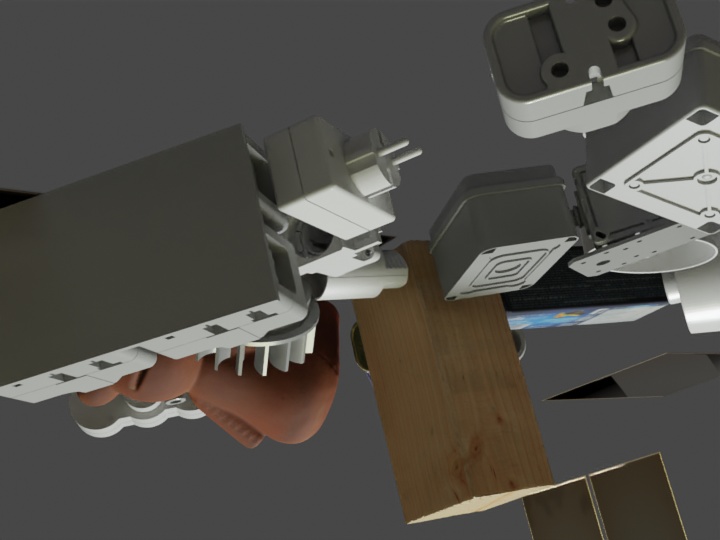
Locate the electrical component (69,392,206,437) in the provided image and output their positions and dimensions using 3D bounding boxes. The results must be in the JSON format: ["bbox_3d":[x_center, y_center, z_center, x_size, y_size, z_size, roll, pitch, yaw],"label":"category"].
[{"bbox_3d":[-0.201,0.115,1.003,0.138,0.052,0.073,-11,162,-9],"label":"electrical component"}]

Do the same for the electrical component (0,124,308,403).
[{"bbox_3d":[-0.133,0.002,0.629,0.186,0.105,0.060,-17,161,12],"label":"electrical component"}]

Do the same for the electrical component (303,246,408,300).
[{"bbox_3d":[0.000,0.000,0.819,0.081,0.043,0.043,-2,159,-32],"label":"electrical component"}]

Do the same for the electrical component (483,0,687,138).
[{"bbox_3d":[0.117,-0.109,0.560,0.095,0.053,0.059,-16,162,9],"label":"electrical component"}]

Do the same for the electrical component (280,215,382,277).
[{"bbox_3d":[-0.020,-0.022,0.742,0.081,0.042,0.064,-21,162,23],"label":"electrical component"}]

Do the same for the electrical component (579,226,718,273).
[{"bbox_3d":[0.226,-0.029,0.858,0.099,0.064,0.099,-12,162,-4],"label":"electrical component"}]

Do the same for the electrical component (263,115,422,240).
[{"bbox_3d":[-0.001,-0.059,0.634,0.076,0.047,0.083,-21,160,22],"label":"electrical component"}]

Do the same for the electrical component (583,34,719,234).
[{"bbox_3d":[0.212,-0.079,0.663,0.109,0.056,0.109,17,151,-21],"label":"electrical component"}]

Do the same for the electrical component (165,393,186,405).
[{"bbox_3d":[-0.163,0.083,0.921,0.043,0.062,0.043,-12,162,-4],"label":"electrical component"}]

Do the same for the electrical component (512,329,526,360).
[{"bbox_3d":[0.101,0.092,1.150,0.138,0.052,0.073,-6,160,-22],"label":"electrical component"}]

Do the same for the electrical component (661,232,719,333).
[{"bbox_3d":[0.300,0.005,0.952,0.060,0.108,0.108,-13,163,19],"label":"electrical component"}]

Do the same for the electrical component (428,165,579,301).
[{"bbox_3d":[0.102,-0.026,0.791,0.078,0.057,0.113,-8,161,-15],"label":"electrical component"}]

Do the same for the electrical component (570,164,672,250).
[{"bbox_3d":[0.198,-0.048,0.786,0.096,0.061,0.061,-18,161,12],"label":"electrical component"}]
